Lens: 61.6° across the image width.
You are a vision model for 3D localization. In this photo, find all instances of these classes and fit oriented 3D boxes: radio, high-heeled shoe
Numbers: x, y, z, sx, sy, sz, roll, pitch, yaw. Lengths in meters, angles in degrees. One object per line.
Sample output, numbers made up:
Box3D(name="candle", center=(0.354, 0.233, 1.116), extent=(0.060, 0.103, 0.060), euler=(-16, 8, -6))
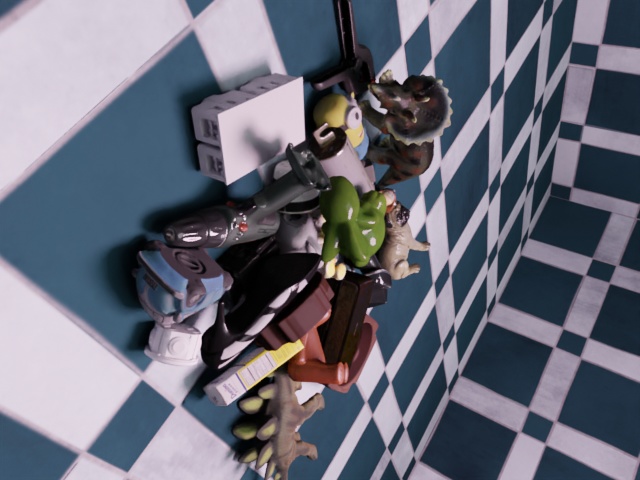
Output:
Box3D(name="radio", center=(0.024, 0.174, 1.178), extent=(0.073, 0.131, 0.229), euler=(-3, 111, -58))
Box3D(name="high-heeled shoe", center=(-0.090, 0.118, 0.893), extent=(0.249, 0.086, 0.145), euler=(-24, 134, -36))

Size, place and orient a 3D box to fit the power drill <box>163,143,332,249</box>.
Box3D(name="power drill", center=(-0.094, -0.053, 0.802), extent=(0.207, 0.086, 0.232), euler=(-39, 167, 20))

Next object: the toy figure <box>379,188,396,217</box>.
Box3D(name="toy figure", center=(0.139, -0.078, 1.275), extent=(0.154, 0.058, 0.064), euler=(-44, 117, -32))

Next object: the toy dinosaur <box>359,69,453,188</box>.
Box3D(name="toy dinosaur", center=(0.175, -0.201, 1.105), extent=(0.131, 0.192, 0.404), euler=(-39, 148, -12))

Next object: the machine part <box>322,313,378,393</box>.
Box3D(name="machine part", center=(0.054, 0.267, 1.337), extent=(0.201, 0.087, 0.201), euler=(-63, 152, -10))

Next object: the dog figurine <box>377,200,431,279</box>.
Box3D(name="dog figurine", center=(0.180, 0.003, 1.389), extent=(0.190, 0.121, 0.172), euler=(44, 66, -44))

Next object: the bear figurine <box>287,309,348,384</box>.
Box3D(name="bear figurine", center=(-0.007, 0.189, 1.092), extent=(0.120, 0.132, 0.196), euler=(60, 33, -72))

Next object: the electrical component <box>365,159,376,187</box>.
Box3D(name="electrical component", center=(0.082, -0.130, 1.151), extent=(0.078, 0.045, 0.102), euler=(-14, 139, -4))

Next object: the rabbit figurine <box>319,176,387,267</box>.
Box3D(name="rabbit figurine", center=(0.039, -0.033, 0.931), extent=(0.170, 0.121, 0.159), euler=(52, 39, -55))

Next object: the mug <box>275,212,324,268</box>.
Box3D(name="mug", center=(-0.037, 0.001, 0.974), extent=(0.081, 0.110, 0.107), euler=(-32, 146, -25))

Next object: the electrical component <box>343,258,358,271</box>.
Box3D(name="electrical component", center=(0.092, 0.032, 1.289), extent=(0.075, 0.048, 0.119), euler=(-45, 141, -35))

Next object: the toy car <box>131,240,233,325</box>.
Box3D(name="toy car", center=(-0.206, 0.067, 0.773), extent=(0.103, 0.109, 0.161), euler=(-50, 166, 13))

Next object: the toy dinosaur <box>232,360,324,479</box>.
Box3D(name="toy dinosaur", center=(-0.088, 0.377, 1.155), extent=(0.198, 0.105, 0.470), euler=(-18, 113, -49))

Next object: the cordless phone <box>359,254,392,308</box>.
Box3D(name="cordless phone", center=(0.071, 0.069, 1.228), extent=(0.184, 0.147, 0.089), euler=(60, 23, -27))

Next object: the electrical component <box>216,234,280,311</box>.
Box3D(name="electrical component", center=(-0.124, 0.062, 0.936), extent=(0.134, 0.058, 0.114), euler=(-48, 143, -33))

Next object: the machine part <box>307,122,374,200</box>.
Box3D(name="machine part", center=(0.042, -0.127, 0.997), extent=(0.079, 0.079, 0.243), euler=(-60, 146, -15))

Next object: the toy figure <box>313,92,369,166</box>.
Box3D(name="toy figure", center=(0.044, -0.202, 1.025), extent=(0.089, 0.082, 0.180), euler=(-23, 152, 1))

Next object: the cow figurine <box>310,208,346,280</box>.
Box3D(name="cow figurine", center=(-0.001, -0.004, 1.081), extent=(0.068, 0.098, 0.167), euler=(6, 84, -54))

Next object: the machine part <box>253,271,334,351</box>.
Box3D(name="machine part", center=(-0.058, 0.125, 0.969), extent=(0.179, 0.179, 0.056), euler=(-47, 112, -34))
